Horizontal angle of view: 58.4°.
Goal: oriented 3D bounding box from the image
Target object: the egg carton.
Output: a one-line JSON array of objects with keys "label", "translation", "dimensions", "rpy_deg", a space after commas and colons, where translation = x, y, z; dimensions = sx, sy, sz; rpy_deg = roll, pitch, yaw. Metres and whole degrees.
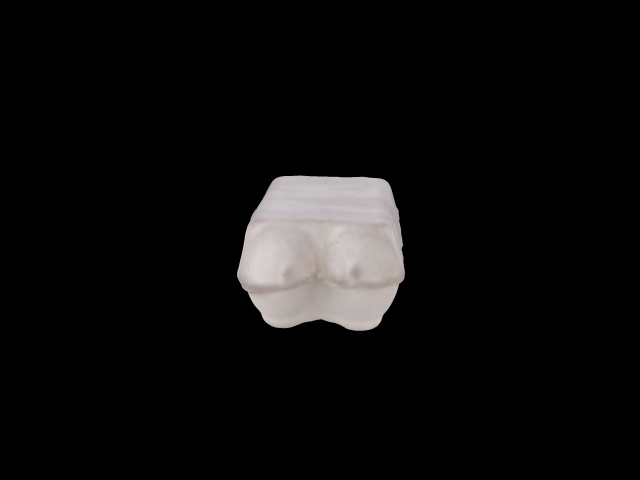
[{"label": "egg carton", "translation": [0.004, 0.001, 0.400], "dimensions": [0.107, 0.069, 0.150], "rpy_deg": [2, 23, 4]}]
